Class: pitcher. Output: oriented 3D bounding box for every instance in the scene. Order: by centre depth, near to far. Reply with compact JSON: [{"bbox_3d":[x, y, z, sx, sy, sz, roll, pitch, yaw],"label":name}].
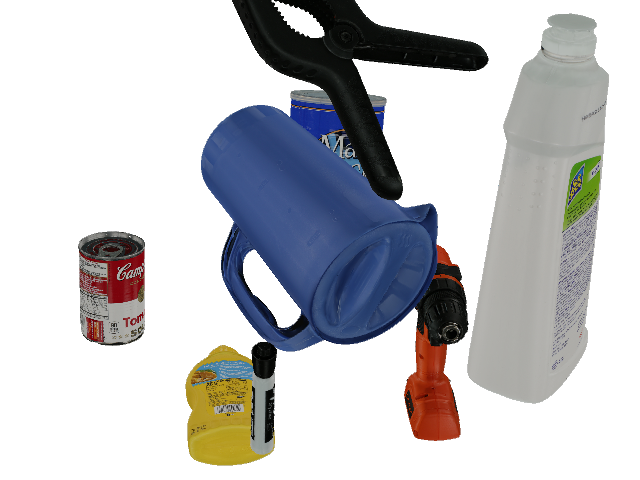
[{"bbox_3d":[-0.020,-0.018,0.990,0.149,0.145,0.243,-11,40,-33],"label":"pitcher"}]

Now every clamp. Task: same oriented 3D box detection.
[{"bbox_3d":[0.013,-0.135,0.800,0.210,0.164,0.036,30,-30,-7],"label":"clamp"}]

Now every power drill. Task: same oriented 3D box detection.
[{"bbox_3d":[0.125,0.116,1.142,0.057,0.188,0.184,1,23,0],"label":"power drill"}]

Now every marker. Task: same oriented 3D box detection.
[{"bbox_3d":[-0.044,0.121,0.817,0.020,0.121,0.020,2,43,-2],"label":"marker"}]

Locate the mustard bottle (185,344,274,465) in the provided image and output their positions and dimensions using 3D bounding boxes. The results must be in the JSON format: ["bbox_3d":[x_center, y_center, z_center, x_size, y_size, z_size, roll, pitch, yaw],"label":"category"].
[{"bbox_3d":[-0.109,0.181,1.249,0.096,0.058,0.191,-5,29,-6],"label":"mustard bottle"}]

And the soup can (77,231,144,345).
[{"bbox_3d":[-0.218,0.050,1.115,0.068,0.102,0.068,3,23,-2],"label":"soup can"}]

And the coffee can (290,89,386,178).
[{"bbox_3d":[0.014,-0.087,1.150,0.103,0.140,0.103,4,12,-1],"label":"coffee can"}]

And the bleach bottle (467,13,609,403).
[{"bbox_3d":[0.146,-0.022,0.683,0.068,0.251,0.102,18,35,25],"label":"bleach bottle"}]
